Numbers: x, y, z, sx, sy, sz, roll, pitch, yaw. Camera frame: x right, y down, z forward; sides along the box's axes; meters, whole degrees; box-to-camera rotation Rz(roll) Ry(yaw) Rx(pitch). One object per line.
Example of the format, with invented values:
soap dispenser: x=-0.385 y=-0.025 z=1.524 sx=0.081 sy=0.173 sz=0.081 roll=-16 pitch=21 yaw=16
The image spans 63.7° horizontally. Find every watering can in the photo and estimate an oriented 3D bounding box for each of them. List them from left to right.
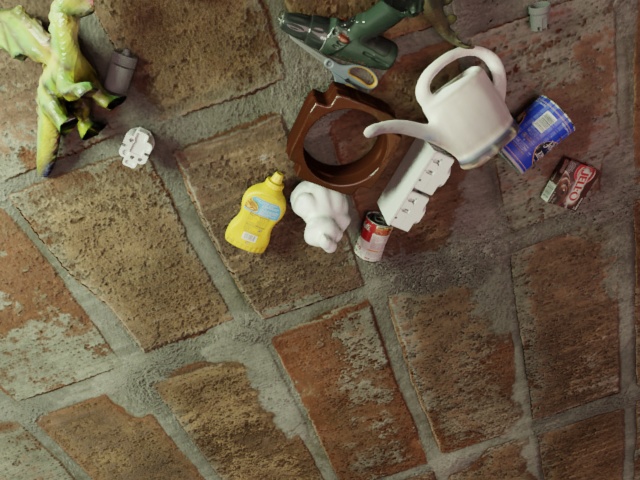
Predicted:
watering can: x=0.256 y=-0.233 z=1.006 sx=0.351 sy=0.104 sz=0.223 roll=-40 pitch=101 yaw=-17

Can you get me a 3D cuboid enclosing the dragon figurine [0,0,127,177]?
dragon figurine: x=-0.495 y=-0.298 z=0.924 sx=0.405 sy=0.124 sz=0.242 roll=-32 pitch=98 yaw=32

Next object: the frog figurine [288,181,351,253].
frog figurine: x=0.003 y=-0.055 z=1.095 sx=0.136 sy=0.163 sz=0.121 roll=36 pitch=109 yaw=-25
